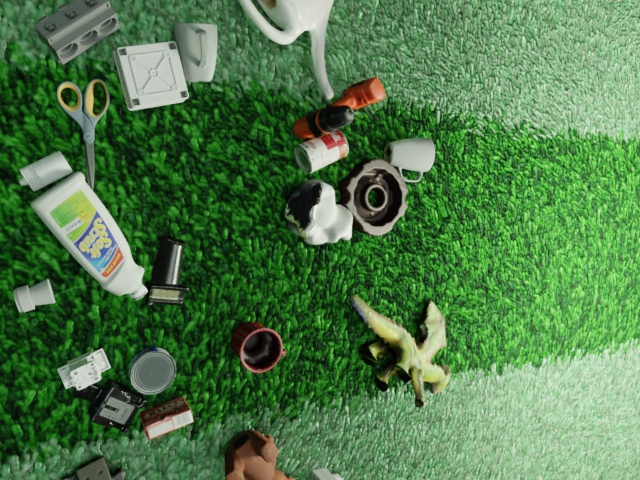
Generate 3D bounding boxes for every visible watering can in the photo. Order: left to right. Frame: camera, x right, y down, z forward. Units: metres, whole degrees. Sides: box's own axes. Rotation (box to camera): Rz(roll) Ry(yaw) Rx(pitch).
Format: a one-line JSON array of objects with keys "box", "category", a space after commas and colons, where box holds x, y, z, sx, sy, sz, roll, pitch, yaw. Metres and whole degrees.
[{"box": [-0.033, -0.482, 1.064, 0.343, 0.104, 0.227, 47, 72, -22], "category": "watering can"}]

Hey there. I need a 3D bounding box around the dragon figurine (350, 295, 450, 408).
[{"box": [0.227, 0.246, 1.286, 0.247, 0.122, 0.405, -40, 114, -38], "category": "dragon figurine"}]

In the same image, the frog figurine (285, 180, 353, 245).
[{"box": [0.003, -0.057, 1.132, 0.158, 0.122, 0.138, 15, 75, -54], "category": "frog figurine"}]
